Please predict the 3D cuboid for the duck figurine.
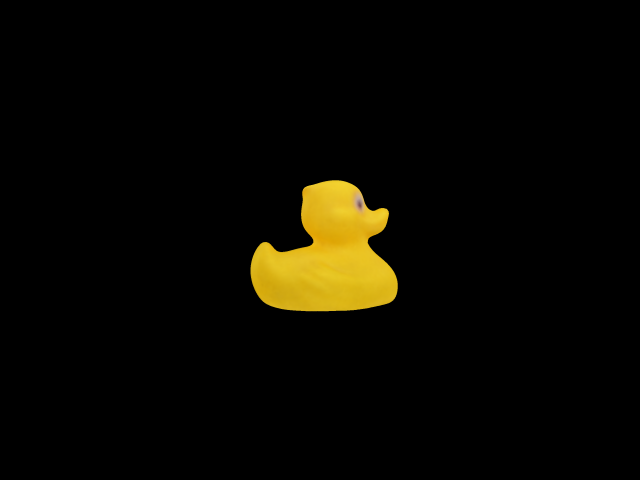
[{"bbox_3d":[0.004,0.001,0.400,0.105,0.086,0.077,-2,7,-13],"label":"duck figurine"}]
